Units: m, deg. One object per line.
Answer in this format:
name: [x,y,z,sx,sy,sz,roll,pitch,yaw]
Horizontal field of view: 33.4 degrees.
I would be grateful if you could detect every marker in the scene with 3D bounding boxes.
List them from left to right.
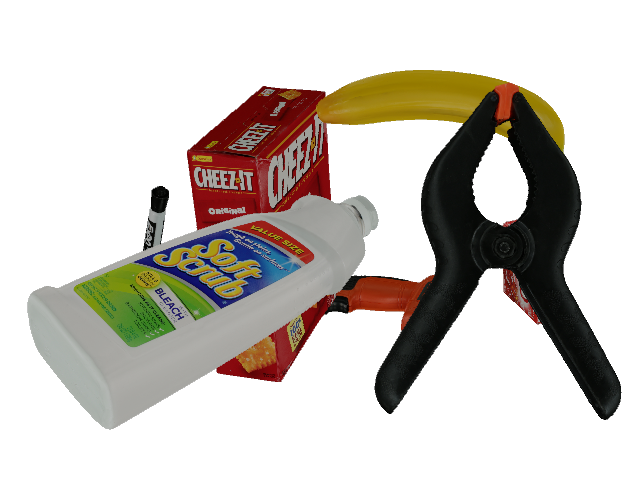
marker: [-0.179,-0.011,1.152,0.020,0.121,0.020,9,43,-9]

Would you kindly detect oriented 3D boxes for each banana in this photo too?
banana: [0.097,-0.097,0.793,0.198,0.069,0.037,16,-37,17]

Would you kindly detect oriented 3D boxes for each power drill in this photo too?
power drill: [0.037,0.071,1.155,0.188,0.057,0.184,9,29,21]

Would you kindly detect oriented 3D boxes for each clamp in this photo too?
clamp: [0.080,0.010,0.533,0.120,0.171,0.039,-7,-5,-5]

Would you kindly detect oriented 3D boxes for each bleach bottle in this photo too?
bleach bottle: [-0.066,0.027,0.736,0.250,0.068,0.103,-29,56,-31]

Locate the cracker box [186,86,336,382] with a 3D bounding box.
cracker box: [-0.042,-0.009,0.947,0.072,0.214,0.164,6,29,18]

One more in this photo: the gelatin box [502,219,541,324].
gelatin box: [0.221,0.031,1.122,0.030,0.089,0.073,-14,29,-15]
